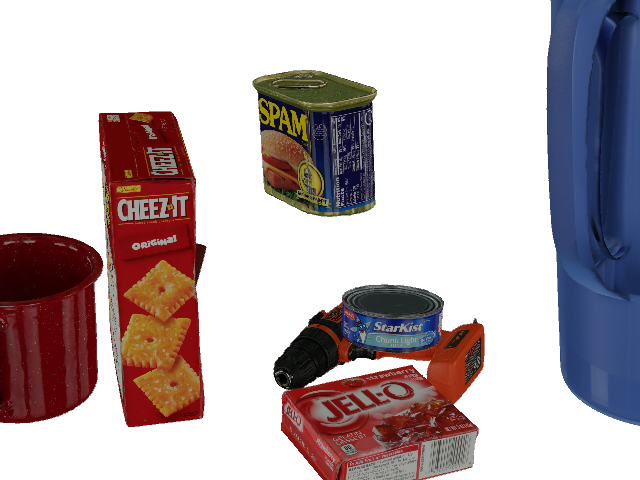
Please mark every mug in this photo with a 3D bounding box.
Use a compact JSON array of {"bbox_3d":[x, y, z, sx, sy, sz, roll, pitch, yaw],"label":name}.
[{"bbox_3d":[-0.172,0.056,0.604,0.093,0.081,0.117,5,24,4],"label":"mug"}]

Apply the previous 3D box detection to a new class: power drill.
[{"bbox_3d":[0.065,0.118,1.116,0.188,0.057,0.184,10,26,27],"label":"power drill"}]

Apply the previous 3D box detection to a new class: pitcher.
[{"bbox_3d":[0.170,-0.030,0.526,0.149,0.243,0.145,-4,21,-1],"label":"pitcher"}]

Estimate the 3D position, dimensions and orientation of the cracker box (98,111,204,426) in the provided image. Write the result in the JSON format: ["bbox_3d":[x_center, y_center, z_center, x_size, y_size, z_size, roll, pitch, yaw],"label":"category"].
[{"bbox_3d":[-0.140,0.019,0.882,0.072,0.214,0.164,-4,26,-13],"label":"cracker box"}]

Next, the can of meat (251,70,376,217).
[{"bbox_3d":[-0.004,-0.070,0.759,0.057,0.084,0.102,-15,25,-28],"label":"can of meat"}]

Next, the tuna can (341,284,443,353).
[{"bbox_3d":[0.060,0.065,0.899,0.086,0.034,0.086,2,14,-1],"label":"tuna can"}]

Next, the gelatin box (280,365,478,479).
[{"bbox_3d":[0.032,0.105,0.601,0.089,0.030,0.073,-7,26,-26],"label":"gelatin box"}]

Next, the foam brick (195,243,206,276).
[{"bbox_3d":[-0.167,0.028,1.131,0.078,0.051,0.053,17,29,-4],"label":"foam brick"}]
